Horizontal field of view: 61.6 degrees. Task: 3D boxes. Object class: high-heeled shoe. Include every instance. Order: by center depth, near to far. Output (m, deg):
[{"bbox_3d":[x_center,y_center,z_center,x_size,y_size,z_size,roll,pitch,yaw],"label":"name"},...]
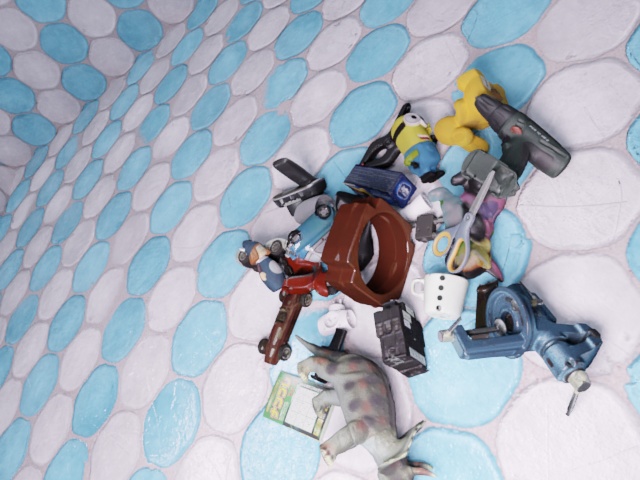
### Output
[{"bbox_3d":[0.076,-0.023,1.311,0.249,0.086,0.145,-120,41,-63],"label":"high-heeled shoe"}]

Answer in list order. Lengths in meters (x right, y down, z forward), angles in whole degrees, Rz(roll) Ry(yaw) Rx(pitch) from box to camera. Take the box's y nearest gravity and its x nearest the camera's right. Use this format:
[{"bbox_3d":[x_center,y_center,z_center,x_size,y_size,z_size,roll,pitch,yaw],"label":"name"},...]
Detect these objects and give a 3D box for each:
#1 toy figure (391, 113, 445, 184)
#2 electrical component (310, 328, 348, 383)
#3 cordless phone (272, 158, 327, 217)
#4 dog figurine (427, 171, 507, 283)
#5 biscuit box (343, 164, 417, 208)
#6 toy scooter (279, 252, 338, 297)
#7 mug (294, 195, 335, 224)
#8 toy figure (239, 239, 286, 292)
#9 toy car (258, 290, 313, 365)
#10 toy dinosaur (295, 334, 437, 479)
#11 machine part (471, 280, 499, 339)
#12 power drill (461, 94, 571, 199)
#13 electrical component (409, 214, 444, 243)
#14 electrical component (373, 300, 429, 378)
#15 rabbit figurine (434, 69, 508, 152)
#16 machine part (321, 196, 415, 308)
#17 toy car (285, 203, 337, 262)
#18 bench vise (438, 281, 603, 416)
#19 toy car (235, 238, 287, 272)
[{"bbox_3d":[0.225,-0.214,1.257,0.089,0.082,0.180,-27,70,27],"label":"toy figure"},{"bbox_3d":[0.034,0.253,1.154,0.075,0.047,0.119,2,64,41],"label":"electrical component"},{"bbox_3d":[-0.084,-0.148,1.424,0.147,0.184,0.089,-16,58,32],"label":"cordless phone"},{"bbox_3d":[0.318,-0.026,1.060,0.191,0.108,0.219,-33,50,17],"label":"dog figurine"},{"bbox_3d":[0.140,-0.131,1.285,0.063,0.059,0.203,-55,31,-6],"label":"biscuit box"},{"bbox_3d":[-0.045,0.077,1.286,0.135,0.075,0.184,-17,45,-17],"label":"toy scooter"},{"bbox_3d":[-0.018,-0.058,1.392,0.107,0.080,0.109,-6,66,51],"label":"mug"},{"bbox_3d":[-0.140,0.057,1.343,0.058,0.064,0.154,-36,82,5],"label":"toy figure"},{"bbox_3d":[-0.088,0.199,1.293,0.089,0.053,0.202,9,68,40],"label":"toy car"},{"bbox_3d":[0.075,0.299,1.011,0.192,0.131,0.405,-19,48,-2],"label":"toy dinosaur"},{"bbox_3d":[0.313,0.143,0.997,0.084,0.039,0.139,-15,55,40],"label":"machine part"},{"bbox_3d":[0.358,-0.180,1.047,0.232,0.086,0.207,39,49,14],"label":"power drill"},{"bbox_3d":[0.234,-0.024,1.186,0.094,0.021,0.063,-7,59,37],"label":"electrical component"},{"bbox_3d":[0.157,0.187,1.044,0.058,0.114,0.134,-22,50,23],"label":"electrical component"},{"bbox_3d":[0.338,-0.268,1.217,0.173,0.122,0.162,-34,53,38],"label":"rabbit figurine"},{"bbox_3d":[0.104,0.026,1.133,0.087,0.200,0.201,0,64,43],"label":"machine part"},{"bbox_3d":[-0.003,-0.004,1.249,0.103,0.109,0.161,43,67,9],"label":"toy car"},{"bbox_3d":[0.312,0.162,0.866,0.241,0.128,0.224,-3,48,-14],"label":"bench vise"},{"bbox_3d":[-0.138,0.038,1.426,0.202,0.073,0.056,-15,55,33],"label":"toy car"}]
